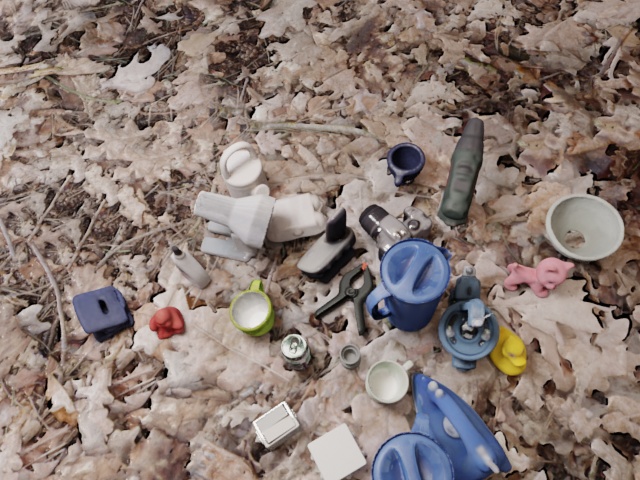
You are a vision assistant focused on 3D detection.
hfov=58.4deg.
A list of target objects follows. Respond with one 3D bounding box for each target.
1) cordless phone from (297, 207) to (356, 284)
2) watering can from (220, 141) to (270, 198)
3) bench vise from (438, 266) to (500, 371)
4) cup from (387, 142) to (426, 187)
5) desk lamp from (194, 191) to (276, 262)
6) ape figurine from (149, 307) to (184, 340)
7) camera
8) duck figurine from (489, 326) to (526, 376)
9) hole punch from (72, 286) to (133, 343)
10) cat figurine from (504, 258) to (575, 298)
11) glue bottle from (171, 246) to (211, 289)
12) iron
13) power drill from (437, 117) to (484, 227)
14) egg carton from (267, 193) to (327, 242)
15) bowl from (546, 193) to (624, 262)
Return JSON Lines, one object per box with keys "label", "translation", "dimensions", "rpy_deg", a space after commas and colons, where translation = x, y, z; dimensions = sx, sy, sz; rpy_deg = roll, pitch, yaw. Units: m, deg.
{"label": "cordless phone", "translation": [0.012, 0.005, 1.275], "dimensions": [0.094, 0.185, 0.148], "rpy_deg": [34, 72, 19]}
{"label": "watering can", "translation": [-0.178, -0.160, 1.366], "dimensions": [0.172, 0.194, 0.101], "rpy_deg": [27, 70, 17]}
{"label": "bench vise", "translation": [0.293, 0.144, 1.163], "dimensions": [0.121, 0.220, 0.207], "rpy_deg": [-12, 64, 0]}
{"label": "cup", "translation": [0.203, -0.164, 1.389], "dimensions": [0.091, 0.095, 0.118], "rpy_deg": [16, 67, 13]}
{"label": "desk lamp", "translation": [-0.190, -0.033, 1.295], "dimensions": [0.203, 0.214, 0.118], "rpy_deg": [10, 66, 10]}
{"label": "ape figurine", "translation": [-0.343, 0.179, 1.275], "dimensions": [0.077, 0.092, 0.076], "rpy_deg": [18, 67, 14]}
{"label": "camera", "translation": [0.167, -0.034, 1.326], "dimensions": [0.143, 0.101, 0.136], "rpy_deg": [-39, 67, -13]}
{"label": "duck figurine", "translation": [0.394, 0.224, 1.190], "dimensions": [0.077, 0.086, 0.104], "rpy_deg": [-19, 64, -4]}
{"label": "hole punch", "translation": [-0.491, 0.159, 1.298], "dimensions": [0.101, 0.091, 0.108], "rpy_deg": [-29, 65, -9]}
{"label": "cat figurine", "translation": [0.474, 0.071, 1.238], "dimensions": [0.127, 0.118, 0.067], "rpy_deg": [11, 66, 10]}
{"label": "glue bottle", "translation": [-0.301, 0.052, 1.287], "dimensions": [0.078, 0.173, 0.037], "rpy_deg": [30, 71, 18]}
{"label": "iron", "translation": [0.259, 0.352, 1.109], "dimensions": [0.119, 0.141, 0.258], "rpy_deg": [-32, 66, -10]}
{"label": "power drill", "translation": [0.320, -0.133, 1.300], "dimensions": [0.075, 0.208, 0.230], "rpy_deg": [12, 66, 11]}
{"label": "egg carton", "translation": [-0.061, -0.051, 1.372], "dimensions": [0.150, 0.069, 0.107], "rpy_deg": [-13, 64, -1]}
{"label": "bowl", "translation": [0.588, -0.017, 1.294], "dimensions": [0.167, 0.075, 0.167], "rpy_deg": [-2, 64, 4]}
